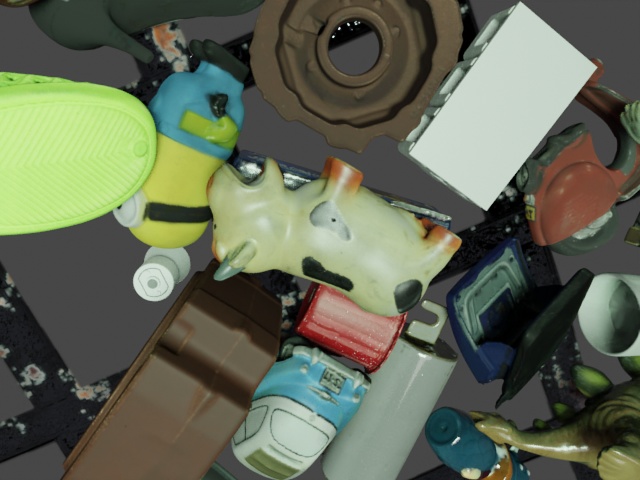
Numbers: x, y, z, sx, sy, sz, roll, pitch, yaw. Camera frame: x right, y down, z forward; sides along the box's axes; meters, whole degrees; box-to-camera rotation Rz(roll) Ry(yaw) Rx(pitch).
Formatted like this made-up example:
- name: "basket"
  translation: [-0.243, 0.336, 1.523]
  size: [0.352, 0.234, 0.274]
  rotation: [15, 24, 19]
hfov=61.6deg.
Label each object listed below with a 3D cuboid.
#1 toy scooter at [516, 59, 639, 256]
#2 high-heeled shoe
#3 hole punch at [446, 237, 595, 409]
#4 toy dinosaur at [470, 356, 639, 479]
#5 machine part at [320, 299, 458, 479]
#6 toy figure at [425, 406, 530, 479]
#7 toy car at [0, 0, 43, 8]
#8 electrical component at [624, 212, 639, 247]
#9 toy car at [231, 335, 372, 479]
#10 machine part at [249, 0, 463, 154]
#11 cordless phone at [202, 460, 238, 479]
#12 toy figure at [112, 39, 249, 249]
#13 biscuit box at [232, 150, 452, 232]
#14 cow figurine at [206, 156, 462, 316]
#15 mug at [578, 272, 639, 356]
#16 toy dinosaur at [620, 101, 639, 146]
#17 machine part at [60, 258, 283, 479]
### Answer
- name: "toy scooter"
  translation: [0.250, -0.082, 0.494]
  size: [0.184, 0.075, 0.135]
  rotation: [-41, 102, 3]
- name: "high-heeled shoe"
  translation: [-0.123, -0.243, 0.447]
  size: [0.145, 0.086, 0.249]
  rotation: [38, 79, 20]
- name: "hole punch"
  translation: [0.183, 0.073, 0.511]
  size: [0.142, 0.092, 0.115]
  rotation: [-38, 141, -29]
- name: "toy dinosaur"
  translation: [0.377, 0.165, 0.493]
  size: [0.472, 0.199, 0.104]
  rotation: [1, 113, 6]
- name: "machine part"
  translation: [0.068, 0.171, 0.541]
  size: [0.079, 0.079, 0.243]
  rotation: [23, 100, -9]
- name: "toy figure"
  translation: [0.169, 0.224, 0.565]
  size: [0.154, 0.058, 0.064]
  rotation: [42, 65, -31]
- name: "toy car"
  translation: [-0.239, -0.268, 0.397]
  size: [0.089, 0.053, 0.202]
  rotation: [-14, 82, 6]
- name: "electrical component"
  translation: [0.353, 0.003, 0.514]
  size: [0.078, 0.102, 0.045]
  rotation: [1, 108, -30]
- name: "toy car"
  translation: [-0.028, 0.163, 0.491]
  size: [0.109, 0.103, 0.161]
  rotation: [34, 139, -13]
- name: "machine part"
  translation: [0.029, -0.166, 0.467]
  size: [0.179, 0.056, 0.179]
  rotation: [-1, 104, -3]
- name: "cordless phone"
  translation: [-0.113, 0.288, 0.561]
  size: [0.184, 0.089, 0.146]
  rotation: [36, 130, 11]
- name: "toy figure"
  translation: [-0.115, -0.077, 0.466]
  size: [0.089, 0.082, 0.180]
  rotation: [28, 97, -11]
- name: "biscuit box"
  translation: [0.013, -0.025, 0.497]
  size: [0.203, 0.059, 0.062]
  rotation: [16, 103, -8]
- name: "cow figurine"
  translation: [-0.001, -0.001, 0.431]
  size: [0.195, 0.085, 0.127]
  rotation: [30, 94, -11]
- name: "mug"
  translation: [0.333, 0.074, 0.525]
  size: [0.107, 0.110, 0.080]
  rotation: [0, 101, -17]
- name: "toy dinosaur"
  translation: [0.311, -0.206, 0.410]
  size: [0.192, 0.131, 0.404]
  rotation: [-21, 92, 4]
- name: "machine part"
  translation: [-0.121, 0.123, 0.451]
  size: [0.087, 0.201, 0.201]
  rotation: [36, 99, -9]
